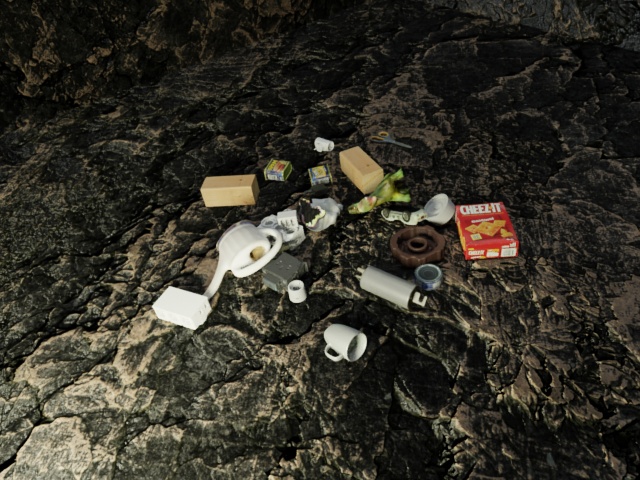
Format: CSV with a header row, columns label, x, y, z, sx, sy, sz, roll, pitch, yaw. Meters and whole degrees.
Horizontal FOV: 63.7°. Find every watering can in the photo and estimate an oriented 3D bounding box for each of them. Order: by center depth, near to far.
label,x,y,z,sx,sy,sz,roll,pitch,yaw
watering can,-0.286,0.057,1.732,0.350,0.102,0.228,-35,41,-11

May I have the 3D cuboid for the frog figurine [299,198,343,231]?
label,x,y,z,sx,sy,sz,roll,pitch,yaw
frog figurine,0.006,-0.094,1.877,0.137,0.122,0.160,8,6,33

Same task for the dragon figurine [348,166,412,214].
label,x,y,z,sx,sy,sz,roll,pitch,yaw
dragon figurine,0.208,-0.167,1.871,0.242,0.122,0.413,-22,6,11
